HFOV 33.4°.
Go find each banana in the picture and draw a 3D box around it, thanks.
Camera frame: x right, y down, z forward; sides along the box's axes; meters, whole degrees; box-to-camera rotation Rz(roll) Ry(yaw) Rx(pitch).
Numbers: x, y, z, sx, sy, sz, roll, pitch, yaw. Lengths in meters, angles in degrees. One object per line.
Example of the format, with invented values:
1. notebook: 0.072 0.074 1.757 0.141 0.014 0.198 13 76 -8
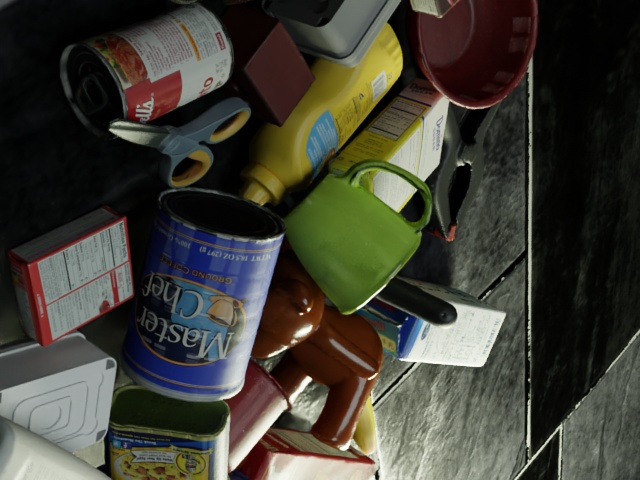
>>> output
1. banana: 0.035 0.155 1.127 0.037 0.069 0.198 -14 141 -5

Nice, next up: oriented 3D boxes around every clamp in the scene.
1. clamp: 0.138 -0.100 1.115 0.164 0.036 0.210 -6 114 -48
2. clamp: 0.043 0.036 1.011 0.039 0.171 0.120 -63 -177 -5

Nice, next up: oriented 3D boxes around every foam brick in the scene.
1. foam brick: -0.049 -0.135 0.830 0.051 0.053 0.078 -54 145 -13

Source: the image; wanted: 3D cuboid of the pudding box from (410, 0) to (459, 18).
1. pudding box: 0.103 -0.258 0.890 0.090 0.039 0.113 -46 134 -23

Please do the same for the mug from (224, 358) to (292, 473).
1. mug: -0.087 0.152 0.945 0.081 0.093 0.117 -49 176 -21

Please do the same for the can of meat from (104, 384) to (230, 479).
1. can of meat: -0.122 0.167 0.850 0.057 0.102 0.084 -79 175 -59

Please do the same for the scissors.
1. scissors: -0.093 -0.082 0.755 0.096 0.016 0.202 -44 171 -6

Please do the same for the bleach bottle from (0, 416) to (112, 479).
1. bleach bottle: -0.189 0.206 0.756 0.102 0.068 0.250 -58 147 -16

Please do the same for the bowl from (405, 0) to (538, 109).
1. bowl: 0.132 -0.205 0.997 0.161 0.055 0.162 -9 105 -37

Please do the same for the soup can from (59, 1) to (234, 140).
1. soup can: -0.118 -0.119 0.735 0.102 0.069 0.068 -33 136 -37

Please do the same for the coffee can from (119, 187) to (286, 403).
1. coffee can: -0.093 0.041 0.840 0.102 0.103 0.140 -7 119 -51

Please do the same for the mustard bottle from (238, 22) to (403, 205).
1. mustard bottle: -0.006 -0.099 0.903 0.191 0.058 0.096 -52 163 -15

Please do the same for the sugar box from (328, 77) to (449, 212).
1. sugar box: 0.064 -0.071 0.993 0.176 0.048 0.093 -50 153 -46

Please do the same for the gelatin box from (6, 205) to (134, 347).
1. gelatin box: -0.180 0.025 0.783 0.089 0.030 0.073 -32 134 -38

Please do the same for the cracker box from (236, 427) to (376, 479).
1. cracker box: -0.047 0.280 1.092 0.213 0.072 0.164 23 92 -55

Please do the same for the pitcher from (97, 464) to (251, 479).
1. pitcher: -0.154 0.310 0.937 0.243 0.149 0.144 -63 161 5

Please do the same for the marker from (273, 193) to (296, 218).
1. marker: -0.006 0.001 0.940 0.020 0.020 0.121 -41 98 -30
